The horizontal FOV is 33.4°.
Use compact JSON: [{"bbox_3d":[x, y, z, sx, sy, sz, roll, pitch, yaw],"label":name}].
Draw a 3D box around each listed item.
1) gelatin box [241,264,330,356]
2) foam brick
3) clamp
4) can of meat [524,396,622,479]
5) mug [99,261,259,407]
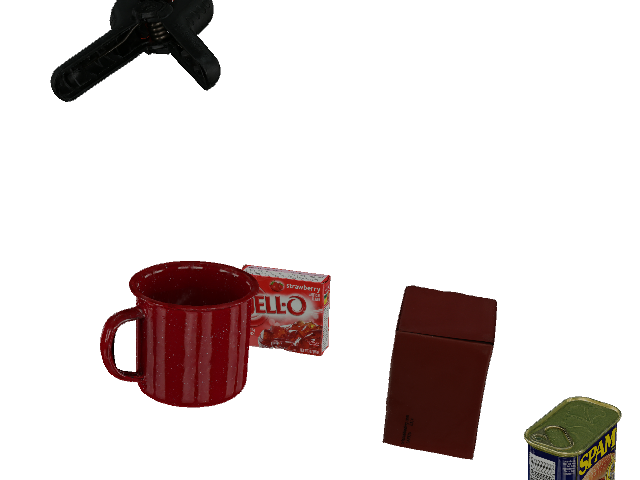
[{"bbox_3d":[-0.037,0.066,1.006,0.089,0.073,0.030,7,17,16],"label":"gelatin box"},{"bbox_3d":[0.066,0.072,0.591,0.053,0.078,0.051,9,29,8],"label":"foam brick"},{"bbox_3d":[-0.114,-0.154,0.788,0.120,0.039,0.171,7,43,12],"label":"clamp"},{"bbox_3d":[0.230,0.204,0.975,0.058,0.084,0.101,14,26,39],"label":"can of meat"},{"bbox_3d":[-0.102,0.070,0.769,0.117,0.081,0.093,-10,23,-34],"label":"mug"}]
